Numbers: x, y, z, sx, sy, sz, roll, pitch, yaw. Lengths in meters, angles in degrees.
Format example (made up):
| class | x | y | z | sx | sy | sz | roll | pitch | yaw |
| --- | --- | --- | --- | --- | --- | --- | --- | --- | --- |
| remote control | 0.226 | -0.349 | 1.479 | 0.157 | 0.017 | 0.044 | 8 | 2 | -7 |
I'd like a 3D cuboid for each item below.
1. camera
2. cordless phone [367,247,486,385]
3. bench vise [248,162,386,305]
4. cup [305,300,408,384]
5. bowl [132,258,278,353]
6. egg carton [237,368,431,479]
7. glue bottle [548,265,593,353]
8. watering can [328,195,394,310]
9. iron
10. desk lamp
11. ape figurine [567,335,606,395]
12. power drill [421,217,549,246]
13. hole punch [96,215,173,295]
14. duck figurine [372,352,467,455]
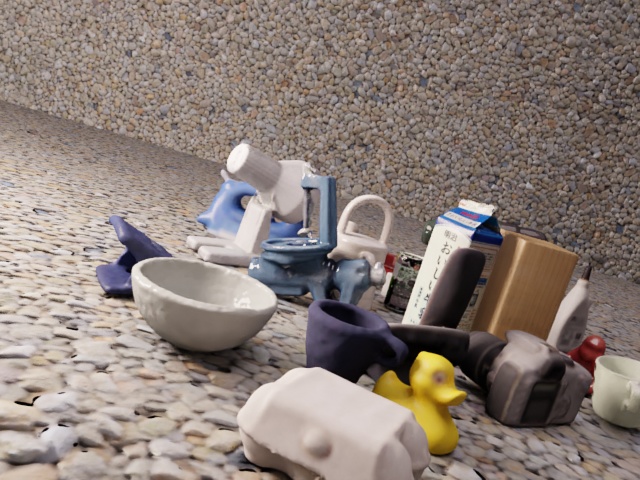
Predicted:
| class | x | y | z | sx | sy | sz | roll | pitch | yaw |
| --- | --- | --- | --- | --- | --- | --- | --- | --- | --- |
| camera | 0.257 | 0.165 | 0.749 | 0.144 | 0.101 | 0.136 | 10 | 12 | -32 |
| cordless phone | 0.125 | 0.089 | 0.709 | 0.148 | 0.185 | 0.093 | 10 | 12 | -32 |
| bench vise | 0.008 | 0.001 | 0.897 | 0.207 | 0.220 | 0.121 | 15 | 10 | -6 |
| cup | 0.032 | 0.127 | 0.609 | 0.117 | 0.095 | 0.092 | 22 | 11 | 29 |
| bowl | -0.136 | 0.081 | 0.650 | 0.167 | 0.075 | 0.167 | 16 | 10 | -3 |
| egg carton | 0.011 | 0.161 | 0.464 | 0.150 | 0.069 | 0.107 | 20 | 11 | 22 |
| glue bottle | 0.487 | 0.131 | 1.097 | 0.078 | 0.173 | 0.037 | 11 | 11 | -27 |
| watering can | 0.062 | 0.014 | 0.987 | 0.101 | 0.194 | 0.172 | 9 | 12 | -36 |
| iron | -0.112 | -0.046 | 1.185 | 0.258 | 0.141 | 0.119 | 17 | 10 | 2 |
| desk lamp | -0.113 | -0.061 | 1.057 | 0.204 | 0.213 | 0.117 | 8 | 13 | -39 |
| ape figurine | 0.410 | 0.190 | 0.885 | 0.077 | 0.092 | 0.076 | 24 | 12 | 35 |
| power drill | 0.297 | 0.054 | 1.109 | 0.229 | 0.208 | 0.076 | 18 | 10 | 8 |
| hole punch | -0.236 | 0.021 | 0.762 | 0.101 | 0.091 | 0.108 | 10 | 12 | -31 |
| duck figurine | 0.105 | 0.157 | 0.591 | 0.078 | 0.086 | 0.104 | 6 | 14 | -44 |
